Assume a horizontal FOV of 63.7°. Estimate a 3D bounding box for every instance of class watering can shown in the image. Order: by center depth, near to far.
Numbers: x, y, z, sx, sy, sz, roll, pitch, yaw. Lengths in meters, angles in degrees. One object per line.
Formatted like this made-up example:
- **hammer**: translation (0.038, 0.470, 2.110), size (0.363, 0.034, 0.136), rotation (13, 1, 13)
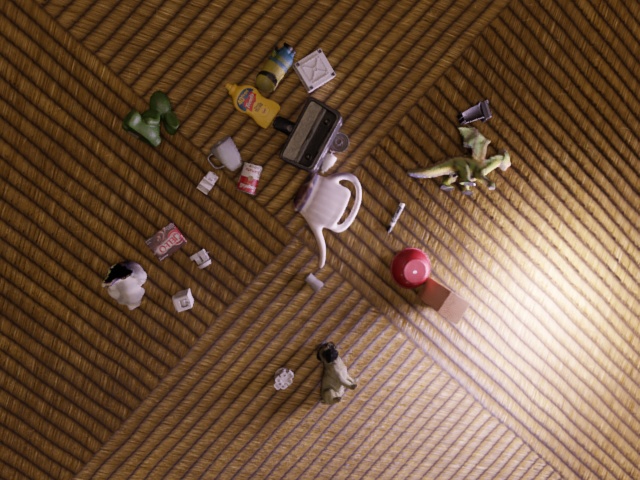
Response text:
- **watering can**: translation (0.006, -0.091, 1.812), size (0.223, 0.104, 0.347), rotation (27, 92, -11)

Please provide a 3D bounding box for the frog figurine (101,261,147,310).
- **frog figurine**: translation (-0.647, 0.153, 1.745), size (0.138, 0.125, 0.156), rotation (-36, 138, -11)

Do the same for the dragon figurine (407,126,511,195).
- **dragon figurine**: translation (0.527, -0.304, 1.898), size (0.409, 0.121, 0.245), rotation (13, 78, -13)
